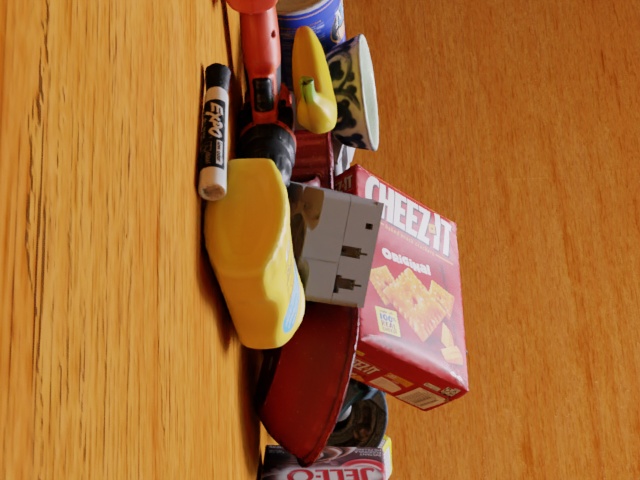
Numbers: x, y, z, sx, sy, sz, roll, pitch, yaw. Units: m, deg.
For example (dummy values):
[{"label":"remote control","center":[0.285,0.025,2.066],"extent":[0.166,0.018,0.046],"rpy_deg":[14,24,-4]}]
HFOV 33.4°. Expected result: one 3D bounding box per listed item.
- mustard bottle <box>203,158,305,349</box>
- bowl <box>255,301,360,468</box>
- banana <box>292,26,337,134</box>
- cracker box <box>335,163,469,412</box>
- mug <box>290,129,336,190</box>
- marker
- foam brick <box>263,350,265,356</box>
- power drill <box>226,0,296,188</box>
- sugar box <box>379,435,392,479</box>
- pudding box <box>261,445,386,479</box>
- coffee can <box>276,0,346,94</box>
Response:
[{"label":"mustard bottle","center":[-0.044,0.027,0.796],"extent":[0.191,0.058,0.096],"rpy_deg":[81,8,-61]},{"label":"bowl","center":[-0.018,0.115,0.936],"extent":[0.162,0.055,0.162],"rpy_deg":[-164,-89,-81]},{"label":"banana","center":[-0.005,-0.141,0.977],"extent":[0.198,0.037,0.070],"rpy_deg":[-99,-172,-66]},{"label":"cracker box","center":[0.075,0.049,1.105],"extent":[0.164,0.072,0.213],"rpy_deg":[29,47,-34]},{"label":"mug","center":[-0.027,-0.064,1.052],"extent":[0.117,0.081,0.093],"rpy_deg":[-88,173,-68]},{"label":"marker","center":[-0.073,-0.079,0.743],"extent":[0.020,0.020,0.121],"rpy_deg":[83,4,-52]},{"label":"foam brick","center":[-0.032,0.074,1.066],"extent":[0.078,0.051,0.053],"rpy_deg":[-90,175,-54]},{"label":"power drill","center":[-0.052,-0.146,0.920],"extent":[0.184,0.057,0.188],"rpy_deg":[-97,-176,-57]},{"label":"sugar box","center":[0.025,0.312,1.232],"extent":[0.176,0.048,0.093],"rpy_deg":[-52,153,-32]},{"label":"pudding box","center":[0.003,0.220,0.950],"extent":[0.090,0.113,0.039],"rpy_deg":[-86,175,-72]},{"label":"coffee can","center":[-0.025,-0.236,1.128],"extent":[0.140,0.103,0.103],"rpy_deg":[81,5,-62]}]
